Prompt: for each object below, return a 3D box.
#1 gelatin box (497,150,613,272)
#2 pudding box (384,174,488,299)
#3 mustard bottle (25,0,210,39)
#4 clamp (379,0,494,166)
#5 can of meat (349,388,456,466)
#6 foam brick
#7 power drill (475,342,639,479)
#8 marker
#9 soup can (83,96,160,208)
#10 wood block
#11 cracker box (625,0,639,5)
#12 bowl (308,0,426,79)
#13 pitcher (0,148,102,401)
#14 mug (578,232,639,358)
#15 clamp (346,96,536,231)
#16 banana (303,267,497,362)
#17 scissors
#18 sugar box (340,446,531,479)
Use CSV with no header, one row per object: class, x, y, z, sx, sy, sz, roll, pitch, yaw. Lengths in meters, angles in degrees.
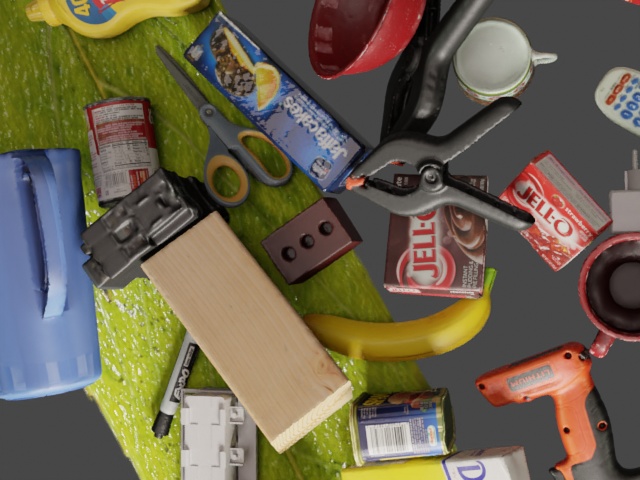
gelatin box,0.209,-0.026,0.964,0.030,0.073,0.089,-34,78,-34
pudding box,0.110,-0.004,0.995,0.090,0.039,0.113,2,73,14
mustard bottle,-0.211,-0.257,1.084,0.192,0.058,0.096,-14,86,14
clamp,0.101,-0.166,0.970,0.036,0.165,0.210,12,101,-19
can of meat,0.078,0.169,0.981,0.084,0.102,0.057,-7,89,12
foam brick,-0.007,0.001,1.030,0.078,0.051,0.053,-36,81,11
power drill,0.211,0.200,0.970,0.185,0.057,0.187,-24,85,16
marker,-0.144,0.144,1.081,0.020,0.020,0.121,22,95,14
soup can,-0.197,-0.087,1.072,0.068,0.068,0.102,-10,87,14
wood block,-0.067,0.087,1.004,0.090,0.090,0.206,-37,73,-8
cracker box,0.223,-0.327,0.965,0.214,0.072,0.164,23,96,13
bowl,0.052,-0.218,0.989,0.055,0.162,0.162,16,94,-26
pitcher,-0.285,0.031,1.058,0.145,0.149,0.243,-9,90,15
mug,0.271,0.051,0.942,0.093,0.081,0.117,25,95,13
clamp,0.108,-0.071,0.951,0.172,0.039,0.120,4,105,15
banana,0.080,0.083,1.018,0.198,0.037,0.069,-15,57,11
scissors,-0.118,-0.108,1.066,0.202,0.016,0.096,37,74,12
sugar box,0.108,0.243,0.972,0.177,0.048,0.093,-15,86,37
